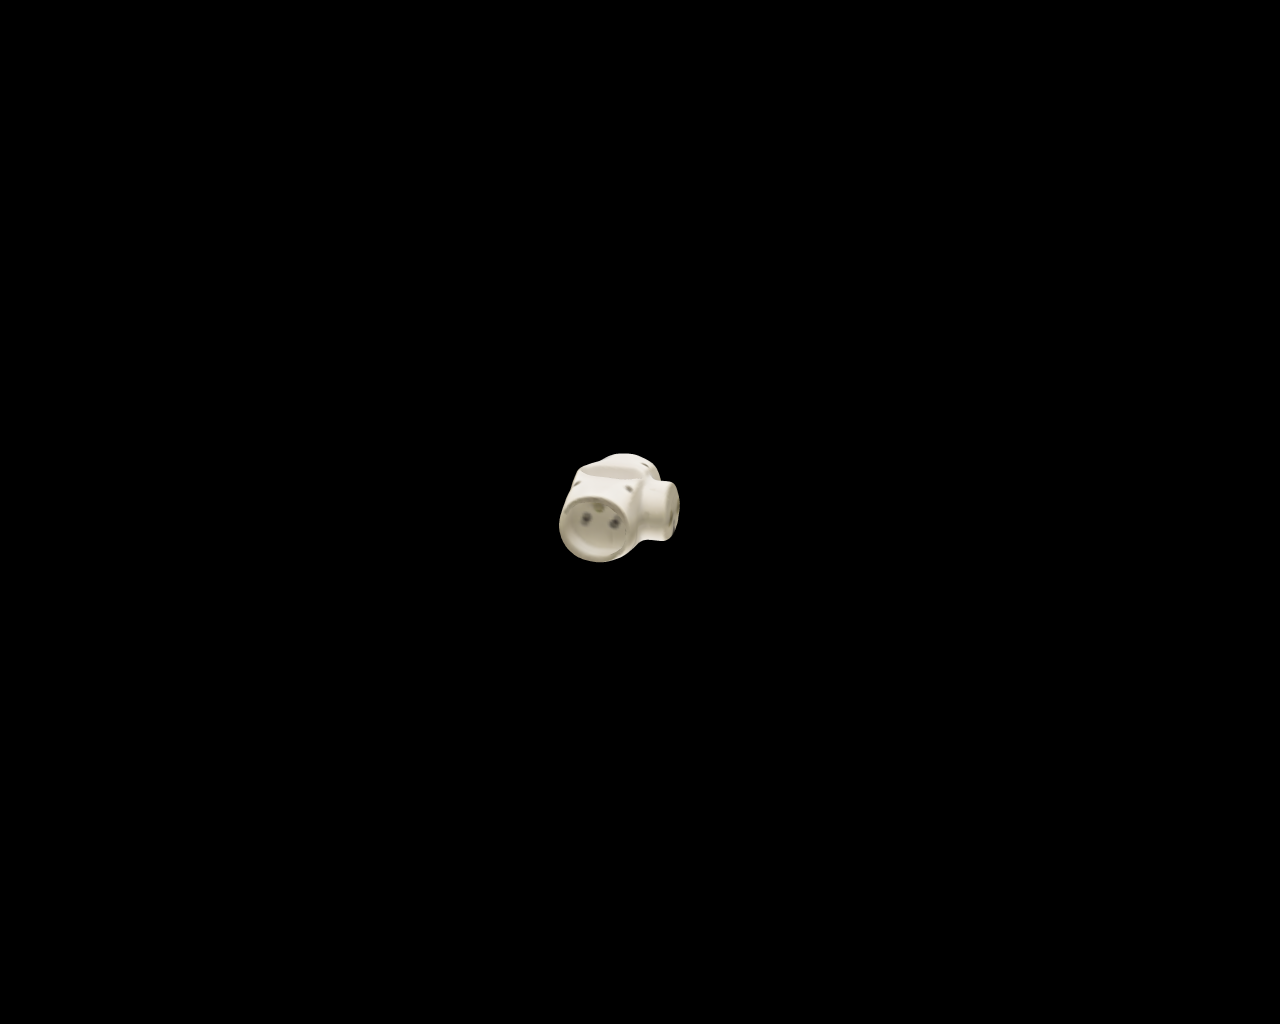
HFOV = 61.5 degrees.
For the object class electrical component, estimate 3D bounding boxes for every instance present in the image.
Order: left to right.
[{"bbox_3d":[0.001,-0.003,0.650,0.079,0.043,0.077,6,23,14],"label":"electrical component"}]
